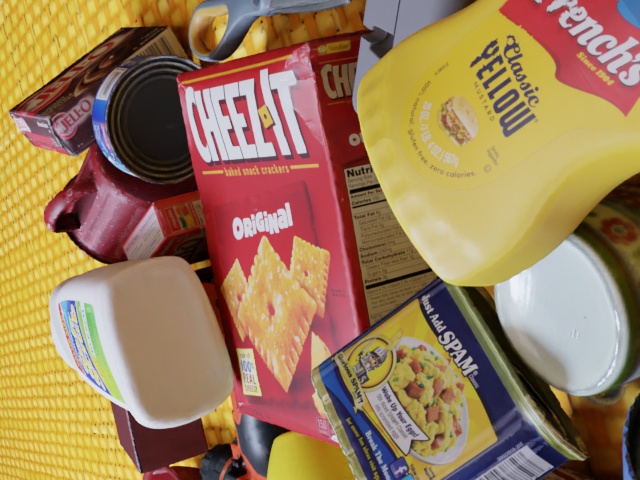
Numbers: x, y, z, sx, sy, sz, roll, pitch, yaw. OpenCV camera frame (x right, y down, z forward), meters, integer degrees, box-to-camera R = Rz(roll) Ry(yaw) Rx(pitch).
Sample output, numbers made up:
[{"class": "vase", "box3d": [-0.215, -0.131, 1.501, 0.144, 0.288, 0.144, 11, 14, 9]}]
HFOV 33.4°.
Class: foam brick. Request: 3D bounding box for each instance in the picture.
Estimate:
[{"class": "foam brick", "box3d": [-0.118, 0.127, 0.770, 0.078, 0.051, 0.053, -164, 62, -68]}]

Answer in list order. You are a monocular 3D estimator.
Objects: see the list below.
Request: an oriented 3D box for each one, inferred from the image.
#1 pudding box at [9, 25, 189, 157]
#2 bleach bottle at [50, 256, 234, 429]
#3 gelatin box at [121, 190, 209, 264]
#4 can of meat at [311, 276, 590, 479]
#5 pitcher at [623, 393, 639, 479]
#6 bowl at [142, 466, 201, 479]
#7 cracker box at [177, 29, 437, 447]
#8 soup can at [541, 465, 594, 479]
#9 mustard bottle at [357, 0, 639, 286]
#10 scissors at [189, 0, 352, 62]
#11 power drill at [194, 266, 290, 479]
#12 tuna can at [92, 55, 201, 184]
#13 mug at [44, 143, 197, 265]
[{"class": "pudding box", "box3d": [-0.158, -0.108, 0.763, 0.090, 0.113, 0.039, 17, 142, 56]}, {"class": "bleach bottle", "box3d": [-0.139, 0.068, 0.733, 0.251, 0.068, 0.102, -12, 96, 65]}, {"class": "gelatin box", "box3d": [-0.089, -0.006, 0.735, 0.089, 0.073, 0.030, -42, 67, 58]}, {"class": "can of meat", "box3d": [0.053, 0.073, 0.468, 0.084, 0.057, 0.102, -38, 49, 13]}, {"class": "pitcher", "box3d": [0.156, 0.168, 0.336, 0.145, 0.149, 0.243, 21, 126, 38]}, {"class": "bowl", "box3d": [-0.088, 0.250, 0.874, 0.162, 0.055, 0.162, 34, 132, 49]}, {"class": "cracker box", "box3d": [-0.004, 0.001, 0.593, 0.164, 0.072, 0.214, 3, 106, 59]}, {"class": "soup can", "box3d": [0.114, 0.138, 0.460, 0.102, 0.068, 0.068, 18, 119, 56]}, {"class": "mustard bottle", "box3d": [0.100, -0.067, 0.359, 0.192, 0.058, 0.096, -37, 64, 35]}, {"class": "scissors", "box3d": [-0.030, -0.151, 0.591, 0.202, 0.016, 0.096, -9, 77, 62]}, {"class": "power drill", "box3d": [-0.055, 0.112, 0.754, 0.185, 0.057, 0.187, 0, 105, 63]}, {"class": "tuna can", "box3d": [-0.109, -0.082, 0.720, 0.034, 0.086, 0.086, 19, 120, 58]}, {"class": "mug", "box3d": [-0.147, -0.036, 0.782, 0.093, 0.117, 0.082, 60, 143, 17]}]
